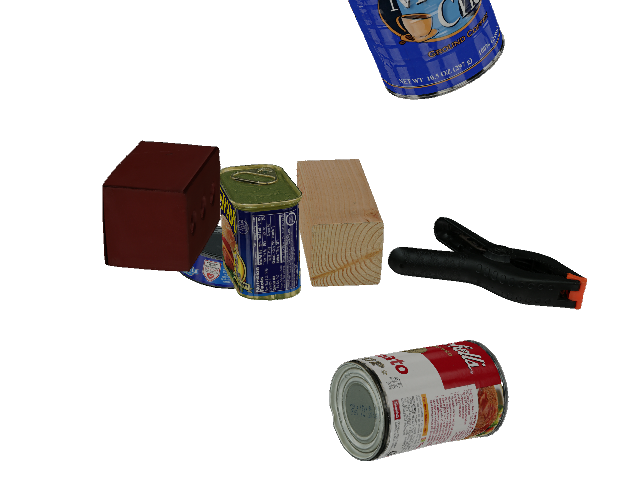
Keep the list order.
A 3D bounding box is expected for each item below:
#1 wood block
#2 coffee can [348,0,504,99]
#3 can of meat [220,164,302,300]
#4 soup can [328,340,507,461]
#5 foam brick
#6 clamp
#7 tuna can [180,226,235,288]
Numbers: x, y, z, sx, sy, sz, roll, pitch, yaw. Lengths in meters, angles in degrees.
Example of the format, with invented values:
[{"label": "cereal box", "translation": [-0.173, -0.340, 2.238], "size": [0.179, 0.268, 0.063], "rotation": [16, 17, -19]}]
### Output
[{"label": "wood block", "translation": [0.022, -0.028, 1.413], "size": [0.090, 0.090, 0.206], "rotation": [-2, 27, -7]}, {"label": "coffee can", "translation": [0.071, -0.195, 0.816], "size": [0.103, 0.140, 0.103], "rotation": [-19, 36, 14]}, {"label": "can of meat", "translation": [-0.050, -0.007, 0.868], "size": [0.057, 0.084, 0.102], "rotation": [-7, 22, -14]}, {"label": "soup can", "translation": [0.065, 0.107, 0.718], "size": [0.102, 0.068, 0.069], "rotation": [-5, 3, -32]}, {"label": "foam brick", "translation": [-0.094, -0.022, 0.643], "size": [0.051, 0.053, 0.078], "rotation": [6, 27, 7]}, {"label": "clamp", "translation": [0.157, 0.020, 0.971], "size": [0.171, 0.039, 0.120], "rotation": [16, 30, 15]}, {"label": "tuna can", "translation": [-0.101, 0.016, 1.064], "size": [0.086, 0.034, 0.086], "rotation": [11, 20, -4]}]
